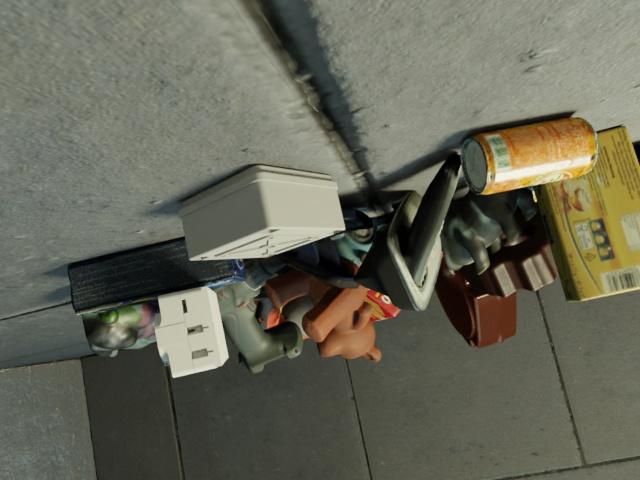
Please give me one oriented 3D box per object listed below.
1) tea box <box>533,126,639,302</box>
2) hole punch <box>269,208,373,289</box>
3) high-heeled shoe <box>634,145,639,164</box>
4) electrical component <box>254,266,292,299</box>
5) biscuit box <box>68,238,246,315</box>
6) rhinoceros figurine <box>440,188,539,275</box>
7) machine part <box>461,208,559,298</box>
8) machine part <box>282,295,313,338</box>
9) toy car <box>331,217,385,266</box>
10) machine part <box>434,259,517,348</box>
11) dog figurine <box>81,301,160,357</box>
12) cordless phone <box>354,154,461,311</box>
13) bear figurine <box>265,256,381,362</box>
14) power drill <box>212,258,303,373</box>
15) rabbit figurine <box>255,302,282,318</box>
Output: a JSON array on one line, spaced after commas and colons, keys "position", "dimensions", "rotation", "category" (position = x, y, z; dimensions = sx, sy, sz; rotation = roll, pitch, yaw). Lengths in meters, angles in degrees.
[{"position": [0.298, -0.025, 0.582], "dimensions": [0.098, 0.169, 0.068], "rotation": [-13, 170, 12], "category": "tea box"}, {"position": [-0.001, -0.002, 0.642], "dimensions": [0.116, 0.092, 0.142], "rotation": [19, -176, 17], "category": "hole punch"}, {"position": [0.413, -0.054, 0.755], "dimensions": [0.145, 0.086, 0.248], "rotation": [-31, 157, -17], "category": "high-heeled shoe"}, {"position": [-0.072, 0.056, 0.875], "dimensions": [0.119, 0.075, 0.047], "rotation": [-9, 171, 6], "category": "electrical component"}, {"position": [-0.195, 0.040, 0.655], "dimensions": [0.203, 0.062, 0.059], "rotation": [-13, 172, 4], "category": "biscuit box"}, {"position": [0.186, -0.016, 0.689], "dimensions": [0.073, 0.112, 0.190], "rotation": [-44, 176, -35], "category": "rhinoceros figurine"}, {"position": [0.280, 0.008, 0.755], "dimensions": [0.179, 0.056, 0.179], "rotation": [-29, -163, 9], "category": "machine part"}, {"position": [0.016, 0.083, 0.919], "dimensions": [0.243, 0.079, 0.079], "rotation": [-47, 161, 12], "category": "machine part"}, {"position": [0.081, 0.023, 0.798], "dimensions": [0.162, 0.103, 0.109], "rotation": [-6, 170, -22], "category": "toy car"}, {"position": [0.279, 0.084, 1.007], "dimensions": [0.087, 0.201, 0.201], "rotation": [-21, 127, -4], "category": "machine part"}, {"position": [-0.248, 0.104, 0.856], "dimensions": [0.219, 0.108, 0.191], "rotation": [-15, 168, -12], "category": "dog figurine"}, {"position": [0.116, -0.028, 0.595], "dimensions": [0.146, 0.089, 0.184], "rotation": [-54, 166, -52], "category": "cordless phone"}, {"position": [0.015, 0.116, 0.763], "dimensions": [0.132, 0.120, 0.195], "rotation": [-33, 141, -25], "category": "bear figurine"}, {"position": [-0.100, 0.105, 0.806], "dimensions": [0.232, 0.086, 0.207], "rotation": [-25, 136, 6], "category": "power drill"}, {"position": [-0.162, 0.124, 1.071], "dimensions": [0.173, 0.122, 0.162], "rotation": [7, 166, -3], "category": "rabbit figurine"}]
